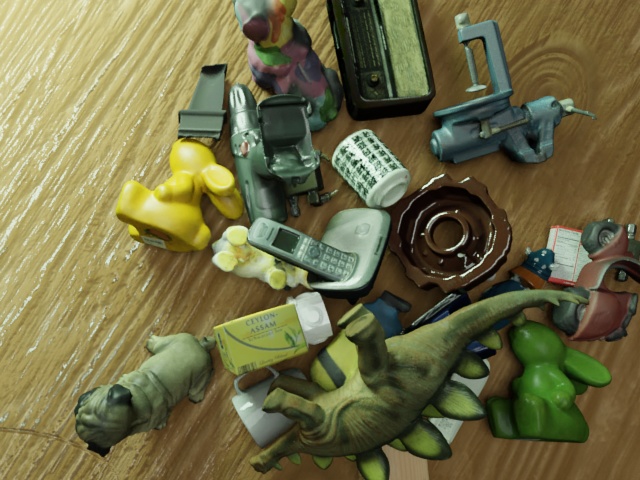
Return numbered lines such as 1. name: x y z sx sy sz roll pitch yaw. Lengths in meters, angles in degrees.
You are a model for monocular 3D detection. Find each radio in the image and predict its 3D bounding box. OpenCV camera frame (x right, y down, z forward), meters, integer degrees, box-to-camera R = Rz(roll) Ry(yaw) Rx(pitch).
1. radio: 0.091 -0.307 0.841 0.131 0.073 0.229 -10 83 -2

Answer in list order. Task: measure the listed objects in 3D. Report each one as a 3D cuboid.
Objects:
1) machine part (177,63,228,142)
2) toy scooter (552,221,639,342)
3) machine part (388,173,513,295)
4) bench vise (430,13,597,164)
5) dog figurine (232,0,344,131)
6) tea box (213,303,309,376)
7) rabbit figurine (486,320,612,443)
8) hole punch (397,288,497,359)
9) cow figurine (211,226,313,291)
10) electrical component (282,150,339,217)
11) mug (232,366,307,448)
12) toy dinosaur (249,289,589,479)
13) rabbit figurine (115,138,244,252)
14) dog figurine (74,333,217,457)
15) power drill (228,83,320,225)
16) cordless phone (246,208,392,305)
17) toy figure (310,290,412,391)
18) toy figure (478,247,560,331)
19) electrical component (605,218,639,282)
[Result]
1. machine part: -0.173 -0.210 0.822 0.084 0.039 0.139 2 63 14
2. toy scooter: 0.427 0.073 0.775 0.135 0.075 0.183 22 87 0
3. machine part: 0.188 -0.006 0.784 0.180 0.056 0.179 -7 74 24
4. bench vise: 0.263 -0.222 0.803 0.224 0.129 0.240 -14 101 14
5. dog figurine: -0.045 -0.261 0.762 0.108 0.219 0.191 -38 85 -1
6. tea box: -0.086 0.134 0.731 0.098 0.169 0.068 -16 83 -19
7. rabbit figurine: 0.329 0.198 0.770 0.159 0.121 0.170 4 68 -4
8. hole punch: 0.179 0.140 0.744 0.116 0.142 0.092 -35 68 8
9. cow figurine: -0.077 0.036 0.798 0.167 0.098 0.068 20 80 -18
10. electrical component: -0.019 -0.094 0.832 0.078 0.045 0.102 -21 81 25
11. mug: -0.068 0.224 0.776 0.107 0.081 0.109 -30 94 -14
12. toy dinosaur: 0.092 0.174 0.663 0.471 0.105 0.198 -41 96 16
13. rabbit figurine: -0.197 -0.076 0.790 0.162 0.121 0.173 8 62 10
14. dog figurine: -0.222 0.193 0.720 0.121 0.190 0.172 36 83 3
15. power drill: -0.079 -0.137 0.755 0.086 0.207 0.232 -9 89 -27
16. cordless phone: -0.001 -0.003 0.756 0.184 0.088 0.146 25 56 -4
17. toy figure: 0.059 0.153 0.783 0.089 0.082 0.180 33 92 37
18. toy figure: 0.295 0.073 0.808 0.154 0.057 0.064 -42 71 -4
19. electrical component: 0.463 0.016 0.836 0.063 0.021 0.094 13 84 1
